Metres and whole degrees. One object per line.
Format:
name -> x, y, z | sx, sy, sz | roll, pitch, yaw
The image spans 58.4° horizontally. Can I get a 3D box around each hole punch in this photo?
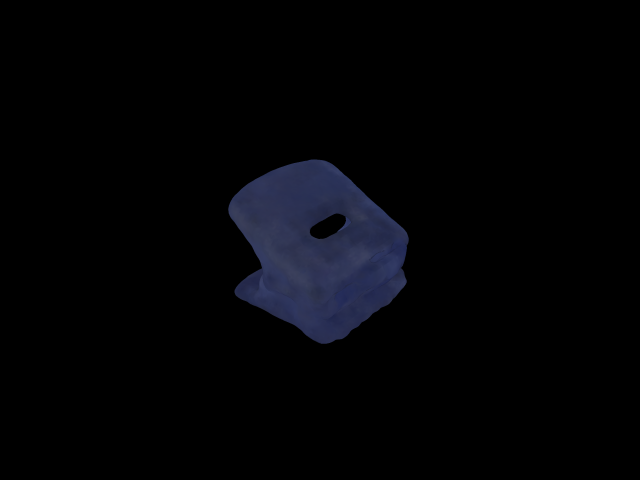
hole punch -> 0.004, 0.001, 0.400 | 0.100, 0.091, 0.109 | 22, 37, 34
